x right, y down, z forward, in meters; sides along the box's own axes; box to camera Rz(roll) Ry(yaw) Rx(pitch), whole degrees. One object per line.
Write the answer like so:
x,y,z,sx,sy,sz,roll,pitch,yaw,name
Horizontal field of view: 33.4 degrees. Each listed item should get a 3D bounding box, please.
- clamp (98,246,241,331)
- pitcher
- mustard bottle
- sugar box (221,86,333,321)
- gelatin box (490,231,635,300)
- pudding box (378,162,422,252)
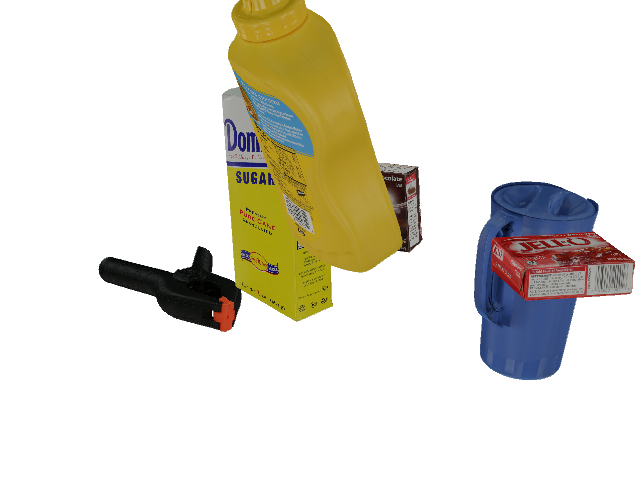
-0.122,0.042,1.028,0.120,0.039,0.172,-18,30,-38,clamp
0.265,0.056,1.375,0.149,0.243,0.145,5,23,3,pitcher
-0.010,-0.074,0.627,0.058,0.191,0.096,-33,41,-14,mustard bottle
-0.035,-0.032,0.865,0.048,0.176,0.093,-22,29,-33,sugar box
0.184,0.018,0.820,0.089,0.030,0.073,-3,18,-10,gelatin box
0.054,-0.040,1.173,0.114,0.090,0.039,6,24,29,pudding box
